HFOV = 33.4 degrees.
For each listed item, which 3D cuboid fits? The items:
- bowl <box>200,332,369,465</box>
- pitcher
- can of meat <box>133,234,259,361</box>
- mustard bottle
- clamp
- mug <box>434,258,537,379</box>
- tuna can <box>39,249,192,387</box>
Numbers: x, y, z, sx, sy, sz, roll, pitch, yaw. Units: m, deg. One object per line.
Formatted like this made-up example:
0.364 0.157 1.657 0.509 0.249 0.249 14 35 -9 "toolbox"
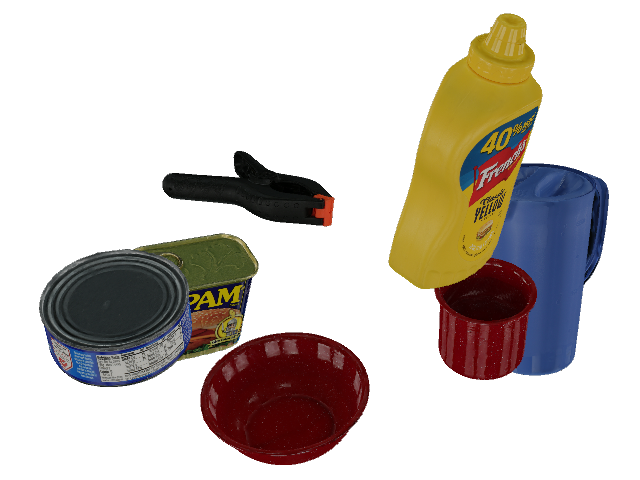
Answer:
-0.031 0.161 1.023 0.162 0.055 0.162 -4 37 3 "bowl"
0.268 0.033 1.296 0.149 0.243 0.145 3 24 14 "pitcher"
-0.108 0.049 0.868 0.101 0.084 0.057 -10 43 -28 "can of meat"
0.102 -0.061 0.705 0.096 0.192 0.058 -28 53 -37 "mustard bottle"
-0.067 -0.047 1.035 0.120 0.039 0.172 -25 33 -38 "clamp"
0.151 0.068 1.009 0.093 0.081 0.117 -7 39 -4 "mug"
-0.118 0.045 0.624 0.086 0.034 0.086 -1 39 1 "tuna can"
